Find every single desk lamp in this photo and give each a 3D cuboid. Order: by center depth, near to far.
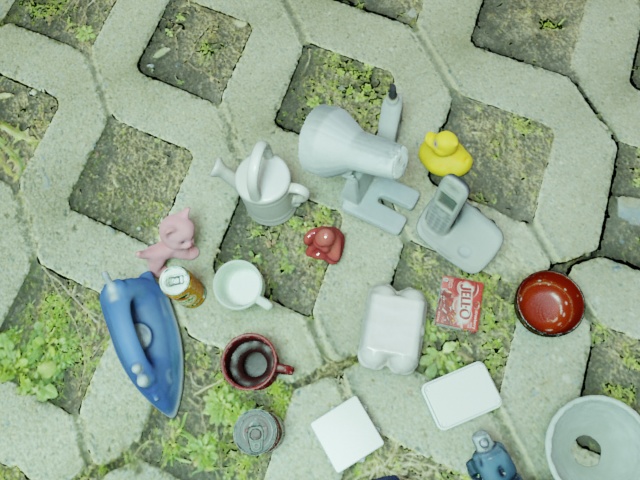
[{"bbox_3d":[0.074,-0.125,0.994,0.203,0.214,0.118,26,75,12],"label":"desk lamp"}]

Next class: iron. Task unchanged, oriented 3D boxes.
[{"bbox_3d":[-0.303,0.171,0.959,0.118,0.141,0.258,-24,71,-4],"label":"iron"}]

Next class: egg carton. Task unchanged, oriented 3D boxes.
[{"bbox_3d":[0.124,0.151,0.973,0.107,0.069,0.150,8,72,7],"label":"egg carton"}]

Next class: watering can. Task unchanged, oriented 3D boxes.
[{"bbox_3d":[-0.107,-0.103,1.010,0.173,0.194,0.101,-7,71,2],"label":"watering can"}]

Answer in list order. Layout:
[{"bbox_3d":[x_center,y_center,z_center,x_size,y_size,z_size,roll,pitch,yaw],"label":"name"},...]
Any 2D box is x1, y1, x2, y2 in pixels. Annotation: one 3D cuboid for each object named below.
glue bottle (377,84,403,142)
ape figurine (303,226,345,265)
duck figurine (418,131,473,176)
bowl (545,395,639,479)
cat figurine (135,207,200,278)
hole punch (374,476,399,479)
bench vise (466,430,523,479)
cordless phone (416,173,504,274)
[{"bbox_3d":[0.131,-0.233,1.048,0.037,0.173,0.078,15,73,10],"label":"glue bottle"},{"bbox_3d":[0.009,0.004,1.019,0.076,0.092,0.077,-32,72,-6],"label":"ape figurine"},{"bbox_3d":[0.236,-0.167,1.064,0.104,0.086,0.077,28,76,13],"label":"duck figurine"},{"bbox_3d":[0.424,0.329,0.887,0.167,0.075,0.167,-1,71,4],"label":"bowl"},{"bbox_3d":[-0.271,0.001,1.027,0.128,0.118,0.067,-32,72,-7],"label":"cat figurine"},{"bbox_3d":[0.092,0.420,0.872,0.108,0.091,0.101,-16,71,-1],"label":"hole punch"},{"bbox_3d":[0.276,0.378,0.804,0.207,0.220,0.121,42,79,16],"label":"bench vise"},{"bbox_3d":[0.243,-0.031,0.965,0.147,0.185,0.094,37,78,15],"label":"cordless phone"}]
